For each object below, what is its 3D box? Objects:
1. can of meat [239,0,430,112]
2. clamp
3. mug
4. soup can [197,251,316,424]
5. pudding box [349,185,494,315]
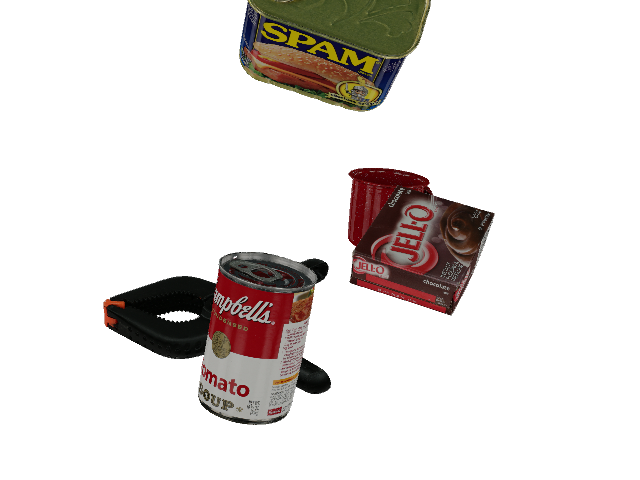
[{"bbox_3d":[0.004,-0.124,0.628,0.102,0.057,0.084,18,-19,-3],"label":"can of meat"},{"bbox_3d":[-0.087,0.076,0.950,0.210,0.036,0.164,-1,38,-8],"label":"clamp"},{"bbox_3d":[0.084,-0.036,1.241,0.117,0.081,0.093,-8,21,-39],"label":"mug"},{"bbox_3d":[-0.045,0.067,0.737,0.068,0.102,0.068,10,17,-3],"label":"soup can"},{"bbox_3d":[0.085,0.006,0.887,0.090,0.039,0.113,18,36,15],"label":"pudding box"}]
